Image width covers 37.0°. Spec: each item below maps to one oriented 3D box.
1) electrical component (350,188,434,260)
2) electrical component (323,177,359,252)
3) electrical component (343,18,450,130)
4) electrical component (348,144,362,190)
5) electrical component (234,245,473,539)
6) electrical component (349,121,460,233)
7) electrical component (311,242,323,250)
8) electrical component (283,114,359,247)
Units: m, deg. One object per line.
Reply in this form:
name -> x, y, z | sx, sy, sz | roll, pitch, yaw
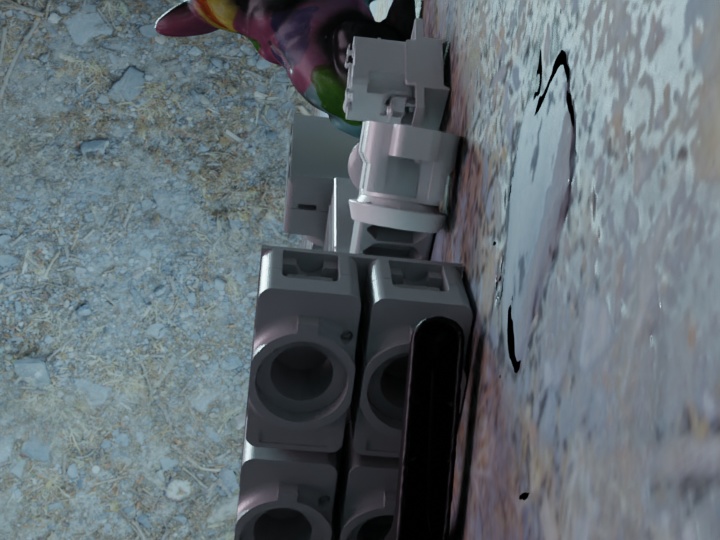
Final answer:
electrical component -> 0.019, -0.027, 0.709 | 0.075, 0.047, 0.083 | -91, 8, -51
electrical component -> 0.000, 0.000, 0.838 | 0.108, 0.056, 0.108 | -92, 9, -55
electrical component -> 0.022, -0.119, 0.685 | 0.042, 0.064, 0.081 | 101, 172, -53
electrical component -> 0.017, -0.084, 0.821 | 0.062, 0.048, 0.048 | -78, -4, -70
electrical component -> -0.009, 0.088, 0.569 | 0.060, 0.105, 0.186 | -96, 13, -65
electrical component -> 0.025, -0.053, 0.622 | 0.078, 0.058, 0.057 | -127, 45, -82
electrical component -> -0.013, -0.021, 0.963 | 0.048, 0.062, 0.048 | -175, 90, -85
electrical component -> -0.020, -0.080, 0.952 | 0.150, 0.089, 0.061 | -95, 11, -62
